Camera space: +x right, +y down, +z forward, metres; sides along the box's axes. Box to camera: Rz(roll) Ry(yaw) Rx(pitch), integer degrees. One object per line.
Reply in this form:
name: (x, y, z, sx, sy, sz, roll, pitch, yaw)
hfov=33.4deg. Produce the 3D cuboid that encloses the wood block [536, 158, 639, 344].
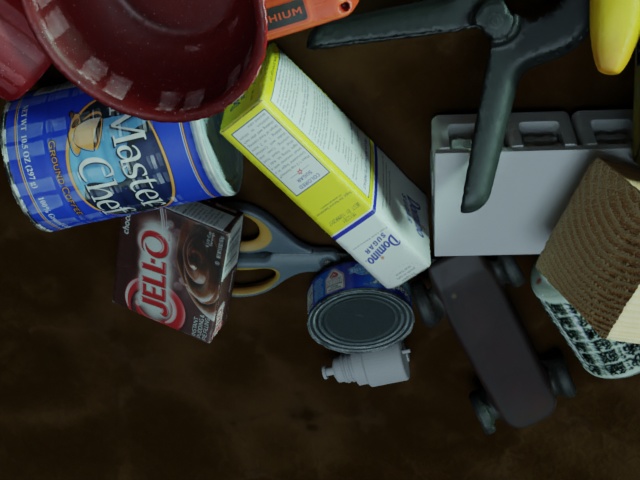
wood block: (0.266, 0.019, 0.733, 0.205, 0.090, 0.091, 9, 118, -30)

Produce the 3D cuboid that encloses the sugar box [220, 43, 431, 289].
sugar box: (0.008, -0.051, 0.759, 0.048, 0.093, 0.176, -33, 117, 24)

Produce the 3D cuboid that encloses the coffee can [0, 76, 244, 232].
coffee can: (-0.136, -0.068, 0.749, 0.140, 0.102, 0.103, -11, 124, 11)

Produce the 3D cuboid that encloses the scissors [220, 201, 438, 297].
scissors: (-0.006, 0.001, 0.844, 0.202, 0.016, 0.096, -11, 124, 10)

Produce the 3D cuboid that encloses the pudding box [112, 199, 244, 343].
pudding box: (-0.111, 0.016, 0.832, 0.090, 0.039, 0.114, 21, 124, 11)

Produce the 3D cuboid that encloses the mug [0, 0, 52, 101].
mug: (-0.223, -0.138, 0.710, 0.081, 0.093, 0.117, 37, 106, -27)

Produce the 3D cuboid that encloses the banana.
banana: (0.161, -0.201, 0.645, 0.069, 0.037, 0.198, -28, 102, 4)

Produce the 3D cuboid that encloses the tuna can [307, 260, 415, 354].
tuna can: (0.032, 0.054, 0.857, 0.086, 0.034, 0.086, -1, 140, -1)

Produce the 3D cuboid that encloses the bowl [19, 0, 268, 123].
bowl: (-0.101, -0.154, 0.651, 0.162, 0.055, 0.162, 10, 130, 12)

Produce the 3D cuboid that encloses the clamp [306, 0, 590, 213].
clamp: (0.118, -0.131, 0.701, 0.210, 0.036, 0.164, -36, 91, 12)

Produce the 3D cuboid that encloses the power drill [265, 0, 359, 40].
power drill: (-0.039, -0.223, 0.664, 0.185, 0.057, 0.187, -14, 121, 17)
